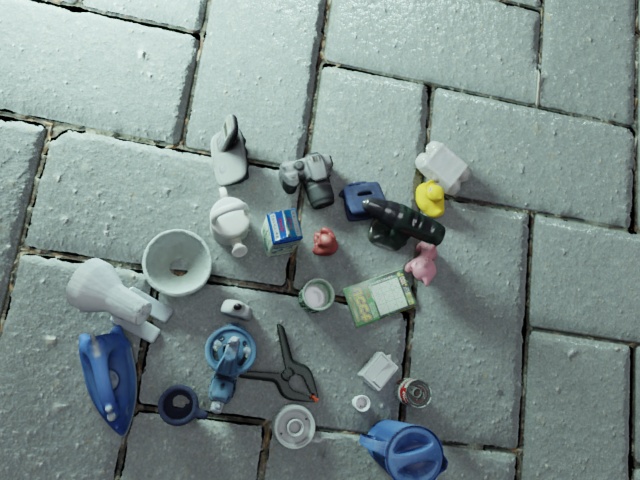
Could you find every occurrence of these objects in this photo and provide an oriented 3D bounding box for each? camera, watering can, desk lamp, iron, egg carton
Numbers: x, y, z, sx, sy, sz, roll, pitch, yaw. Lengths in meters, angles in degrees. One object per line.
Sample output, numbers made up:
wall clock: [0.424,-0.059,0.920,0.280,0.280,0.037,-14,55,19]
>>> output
camera: [-0.023,-0.151,1.505,0.143,0.100,0.137,-16,82,-13]
watering can: [-0.215,-0.046,1.401,0.101,0.194,0.173,-37,87,-15]
desk lamp: [-0.453,0.141,1.311,0.203,0.213,0.118,29,75,-3]
iron: [-0.482,0.328,1.306,0.119,0.141,0.258,-14,82,-12]
egg carton: [0.342,-0.200,1.597,0.150,0.069,0.107,40,75,-1]

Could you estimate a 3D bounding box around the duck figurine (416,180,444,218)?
duck figurine: [0.312,-0.116,1.566,0.077,0.086,0.104,-22,83,-13]

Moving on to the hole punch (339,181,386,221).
hole punch: [0.115,-0.109,1.527,0.109,0.091,0.101,-10,81,-12]

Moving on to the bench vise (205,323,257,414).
bench vise: [-0.202,0.293,1.323,0.121,0.219,0.207,-4,80,-11]

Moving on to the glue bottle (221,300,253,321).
glue bottle: [-0.198,0.166,1.373,0.078,0.173,0.037,18,76,-6]

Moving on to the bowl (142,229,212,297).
bowl: [-0.350,0.061,1.417,0.167,0.074,0.167,2,79,-10]

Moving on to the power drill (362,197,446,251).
power drill: [0.194,-0.036,1.466,0.230,0.208,0.076,18,76,-6]

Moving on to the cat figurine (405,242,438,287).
cat figurine: [0.279,0.060,1.509,0.067,0.117,0.128,29,75,-3]

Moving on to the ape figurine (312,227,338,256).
ape figurine: [0.014,0.005,1.485,0.076,0.092,0.078,42,75,0]

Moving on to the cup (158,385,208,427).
cup: [-0.317,0.391,1.348,0.118,0.095,0.092,22,76,-5]

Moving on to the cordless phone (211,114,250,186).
cordless phone: [-0.224,-0.225,1.439,0.094,0.185,0.147,-11,81,-12]
